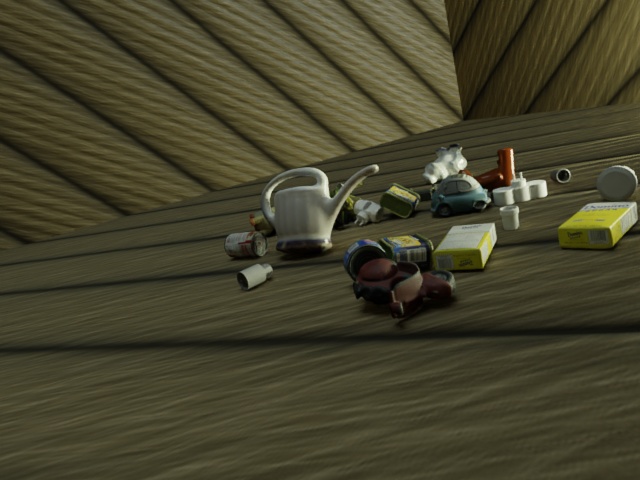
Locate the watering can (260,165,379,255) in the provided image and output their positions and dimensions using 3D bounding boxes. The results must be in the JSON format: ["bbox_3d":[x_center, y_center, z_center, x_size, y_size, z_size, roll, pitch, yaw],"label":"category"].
[{"bbox_3d":[-0.009,-0.076,1.298,0.346,0.225,0.104,-5,-3,31],"label":"watering can"}]

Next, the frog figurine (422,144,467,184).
[{"bbox_3d":[0.450,-0.255,1.864,0.138,0.120,0.162,11,62,41],"label":"frog figurine"}]

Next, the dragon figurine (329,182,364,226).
[{"bbox_3d":[0.005,-0.080,1.598,0.414,0.122,0.240,-22,0,-39],"label":"dragon figurine"}]
